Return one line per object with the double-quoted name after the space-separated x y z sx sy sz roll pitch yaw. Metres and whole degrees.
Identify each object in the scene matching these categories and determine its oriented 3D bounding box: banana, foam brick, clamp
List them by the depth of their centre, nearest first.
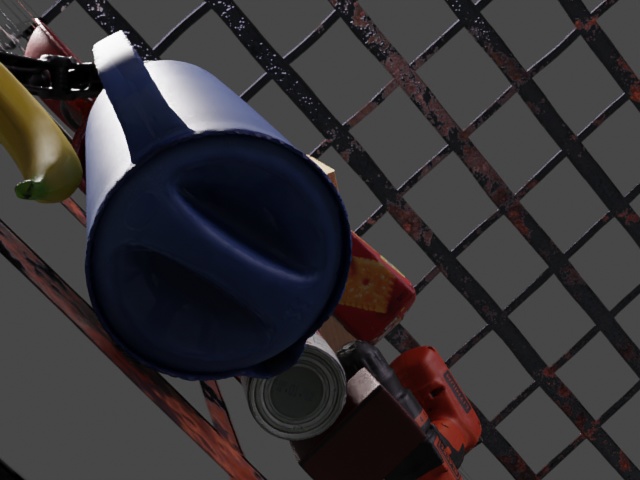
-0.199 -0.080 0.681 0.198 0.037 0.069 47 -1 34 "banana"
0.025 0.136 0.738 0.051 0.078 0.053 46 0 -13 "foam brick"
-0.208 -0.135 0.892 0.164 0.036 0.210 2 4 -14 "clamp"

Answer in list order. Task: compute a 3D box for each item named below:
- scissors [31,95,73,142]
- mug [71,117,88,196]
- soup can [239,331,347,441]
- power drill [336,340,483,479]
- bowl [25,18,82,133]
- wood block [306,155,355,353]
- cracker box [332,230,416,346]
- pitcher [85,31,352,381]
-0.194 -0.053 0.975 0.201 0.016 0.096 48 -1 -21 "scissors"
-0.142 -0.067 0.886 0.093 0.117 0.081 35 -10 21 "mug"
-0.023 0.091 0.742 0.068 0.068 0.102 48 -1 -14 "soup can"
0.080 0.150 0.903 0.184 0.057 0.187 61 16 -3 "power drill"
-0.272 -0.164 1.169 0.162 0.055 0.162 47 -1 0 "bowl"
-0.019 0.024 1.172 0.090 0.090 0.206 -141 -144 -64 "wood block"
-0.006 0.001 0.985 0.214 0.072 0.164 45 0 9 "cracker box"
-0.080 -0.039 0.620 0.144 0.149 0.243 13 17 -20 "pitcher"
